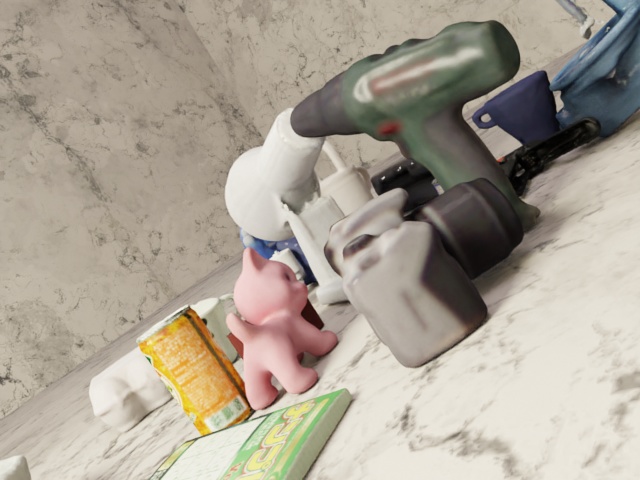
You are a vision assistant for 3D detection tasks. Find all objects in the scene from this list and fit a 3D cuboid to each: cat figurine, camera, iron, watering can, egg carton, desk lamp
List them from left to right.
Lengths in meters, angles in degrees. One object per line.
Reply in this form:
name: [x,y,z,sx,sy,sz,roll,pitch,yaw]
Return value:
egg carton: [-0.242,0.190,0.748,0.107,0.069,0.150,-35,7,-21]
iron: [-0.095,0.022,0.983,0.118,0.141,0.258,-33,6,1]
cat figurine: [-0.046,0.065,0.504,0.067,0.118,0.128,-30,7,21]
desk lamp: [-0.007,-0.038,0.671,0.118,0.213,0.202,-36,7,-29]
watering can: [0.026,-0.096,1.055,0.100,0.194,0.173,-29,8,32]
camera: [0.079,0.005,0.427,0.137,0.101,0.143,-33,6,1]

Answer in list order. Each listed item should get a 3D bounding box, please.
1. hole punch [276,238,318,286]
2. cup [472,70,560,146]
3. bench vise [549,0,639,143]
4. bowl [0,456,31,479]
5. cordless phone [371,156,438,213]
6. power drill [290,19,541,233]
hole punch: [0.008,0.003,0.848,0.109,0.091,0.101,-38,8,-38]
cup: [0.275,-0.163,0.786,0.117,0.095,0.092,-27,9,43]
bench vise: [0.316,-0.241,0.606,0.207,0.220,0.121,-32,7,9]
bowl: [-0.301,0.260,0.466,0.167,0.075,0.167,-32,6,4]
cordless phone: [0.134,-0.146,0.942,0.147,0.185,0.094,-27,9,42]
power drill: [0.094,-0.082,0.528,0.229,0.208,0.076,-27,9,42]
